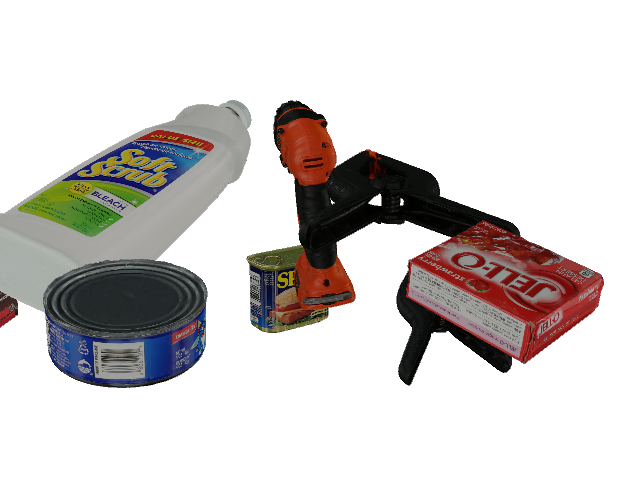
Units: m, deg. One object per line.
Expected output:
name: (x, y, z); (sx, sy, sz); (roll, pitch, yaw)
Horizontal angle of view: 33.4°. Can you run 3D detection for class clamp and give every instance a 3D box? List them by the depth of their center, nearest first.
clamp: (0.066, -0.031, 0.862); (0.164, 0.036, 0.210); (4, 20, -1)
clamp: (0.138, 0.086, 1.156); (0.120, 0.171, 0.039); (4, -44, -7)

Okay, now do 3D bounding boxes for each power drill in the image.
power drill: (-0.011, -0.039, 1.066); (0.057, 0.187, 0.184); (-10, 21, -2)

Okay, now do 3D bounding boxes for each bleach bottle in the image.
bleach bottle: (-0.137, -0.042, 0.812); (0.103, 0.068, 0.250); (21, 42, 20)

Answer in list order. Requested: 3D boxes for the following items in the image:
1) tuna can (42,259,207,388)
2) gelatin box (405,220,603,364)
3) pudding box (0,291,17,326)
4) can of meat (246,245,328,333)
tuna can: (-0.103, 0.043, 0.569); (0.086, 0.034, 0.086); (2, 25, -1)
gelatin box: (0.106, 0.027, 0.621); (0.089, 0.030, 0.073); (28, 39, 36)
pudding box: (-0.331, 0.058, 0.910); (0.114, 0.039, 0.090); (9, 26, 19)
can of meat: (-0.037, 0.057, 1.274); (0.101, 0.084, 0.058); (-11, 20, -35)
